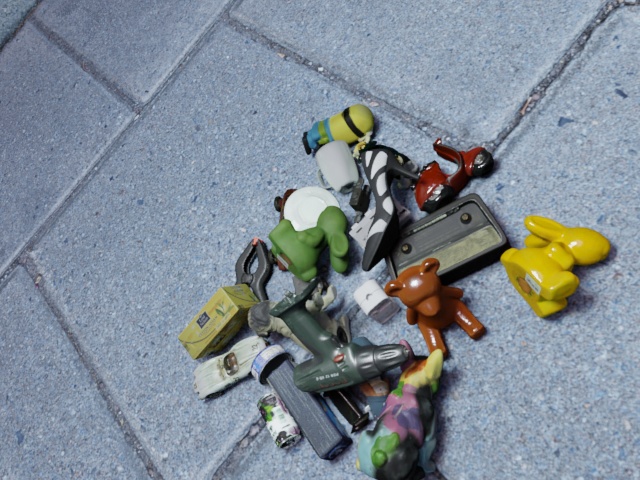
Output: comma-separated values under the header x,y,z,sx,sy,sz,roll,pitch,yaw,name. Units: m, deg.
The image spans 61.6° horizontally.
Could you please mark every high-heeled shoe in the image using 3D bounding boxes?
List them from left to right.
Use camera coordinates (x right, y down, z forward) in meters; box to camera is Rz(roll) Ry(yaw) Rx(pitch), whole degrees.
x,y,z,sx,sy,sz,roll,pitch,yaw,name
0.099,-0.068,1.074,0.145,0.086,0.248,24,78,28,high-heeled shoe

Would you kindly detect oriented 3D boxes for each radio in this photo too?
x,y,z,sx,sy,sz,roll,pitch,yaw,name
0.242,0.014,1.060,0.230,0.073,0.131,-28,59,14,radio

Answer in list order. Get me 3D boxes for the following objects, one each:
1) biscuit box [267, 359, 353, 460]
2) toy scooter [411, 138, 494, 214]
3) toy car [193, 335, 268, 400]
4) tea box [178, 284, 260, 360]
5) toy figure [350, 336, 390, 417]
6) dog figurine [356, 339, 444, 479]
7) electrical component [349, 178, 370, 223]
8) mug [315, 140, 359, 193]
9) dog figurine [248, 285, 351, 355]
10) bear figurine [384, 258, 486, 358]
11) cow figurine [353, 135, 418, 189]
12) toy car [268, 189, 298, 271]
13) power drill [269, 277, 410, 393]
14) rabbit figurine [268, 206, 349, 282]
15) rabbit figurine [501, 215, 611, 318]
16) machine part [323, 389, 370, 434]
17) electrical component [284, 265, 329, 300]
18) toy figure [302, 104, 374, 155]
x,y,z,sx,sy,sz,roll,pitch,yaw,name
-0.022,0.334,1.064,0.063,0.059,0.203,-43,56,3,biscuit box
0.256,-0.144,1.122,0.184,0.075,0.135,-41,57,2,toy scooter
-0.197,0.280,1.178,0.202,0.056,0.073,-31,58,11,toy car
-0.220,0.178,1.181,0.068,0.098,0.169,47,108,18,tea box
0.097,0.262,1.032,0.064,0.057,0.154,-19,57,-4,toy figure
0.149,0.289,0.933,0.109,0.191,0.219,7,88,36,dog figurine
0.087,-0.086,1.188,0.021,0.063,0.094,9,75,30,electrical component
0.037,-0.156,1.239,0.109,0.080,0.107,-39,63,31,mug
-0.046,0.191,1.110,0.191,0.121,0.172,-21,77,25,dog figurine
0.205,0.121,0.961,0.120,0.195,0.132,-32,59,7,bear figurine
0.129,-0.181,1.189,0.168,0.098,0.068,32,92,33,cow figurine
-0.072,-0.028,1.252,0.089,0.053,0.202,-3,66,22,toy car
0.020,0.171,0.965,0.232,0.086,0.207,-33,100,30,power drill
-0.002,-0.003,1.139,0.170,0.121,0.159,-40,64,-16,rabbit figurine
0.423,0.033,0.956,0.173,0.121,0.162,-30,48,-3,rabbit figurine
0.041,0.304,1.043,0.039,0.084,0.139,-21,60,-35,machine part
-0.028,0.102,1.176,0.102,0.045,0.078,-20,63,18,electrical component
0.042,-0.258,1.270,0.180,0.089,0.082,-13,68,19,toy figure
